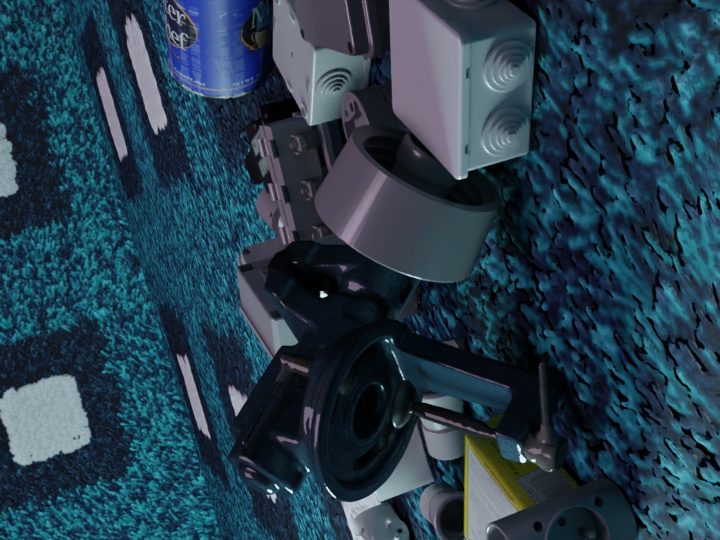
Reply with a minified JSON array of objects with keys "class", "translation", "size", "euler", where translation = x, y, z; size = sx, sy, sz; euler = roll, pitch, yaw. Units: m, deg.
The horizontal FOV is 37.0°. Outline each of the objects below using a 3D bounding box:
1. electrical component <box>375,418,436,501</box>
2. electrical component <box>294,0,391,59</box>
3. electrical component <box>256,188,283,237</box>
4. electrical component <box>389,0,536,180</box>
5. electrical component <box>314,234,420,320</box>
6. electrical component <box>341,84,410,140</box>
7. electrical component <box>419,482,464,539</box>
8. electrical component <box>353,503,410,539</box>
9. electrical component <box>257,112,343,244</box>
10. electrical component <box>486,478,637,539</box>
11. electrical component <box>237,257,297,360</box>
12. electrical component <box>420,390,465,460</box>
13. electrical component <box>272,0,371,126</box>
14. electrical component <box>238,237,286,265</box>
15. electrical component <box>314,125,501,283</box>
[{"class":"electrical component","translation":[0.033,0.130,0.886],"size":[0.108,0.060,0.108],"euler":[-15,-90,-85]},{"class":"electrical component","translation":[-0.002,-0.186,0.708],"size":[0.113,0.057,0.078],"euler":[-142,38,-62]},{"class":"electrical component","translation":[-0.072,-0.054,1.086],"size":[0.081,0.043,0.043],"euler":[-135,32,-57]},{"class":"electrical component","translation":[0.057,-0.113,0.606],"size":[0.099,0.048,0.099],"euler":[-126,25,-47]},{"class":"electrical component","translation":[0.000,0.000,0.877],"size":[0.096,0.062,0.061],"euler":[-134,31,-56]},{"class":"electrical component","translation":[0.019,-0.101,0.741],"size":[0.055,0.047,0.055],"euler":[163,90,-74]},{"class":"electrical component","translation":[0.073,0.196,0.878],"size":[0.065,0.044,0.044],"euler":[-178,71,-77]},{"class":"electrical component","translation":[0.029,0.274,1.086],"size":[0.079,0.044,0.077],"euler":[99,149,-57]},{"class":"electrical component","translation":[-0.044,-0.075,0.941],"size":[0.079,0.063,0.121],"euler":[-156,51,-68]},{"class":"electrical component","translation":[0.123,0.172,0.628],"size":[0.044,0.077,0.079],"euler":[167,86,-73]},{"class":"electrical component","translation":[-0.044,0.029,0.966],"size":[0.108,0.109,0.056],"euler":[-132,32,-54]},{"class":"electrical component","translation":[0.063,0.112,0.824],"size":[0.044,0.044,0.065],"euler":[40,149,61]},{"class":"electrical component","translation":[-0.032,-0.172,0.832],"size":[0.099,0.048,0.099],"euler":[97,151,-54]},{"class":"electrical component","translation":[-0.072,0.024,1.103],"size":[0.057,0.078,0.113],"euler":[94,153,-56]},{"class":"electrical component","translation":[0.033,-0.048,0.652],"size":[0.060,0.108,0.108],"euler":[-64,38,25]}]
